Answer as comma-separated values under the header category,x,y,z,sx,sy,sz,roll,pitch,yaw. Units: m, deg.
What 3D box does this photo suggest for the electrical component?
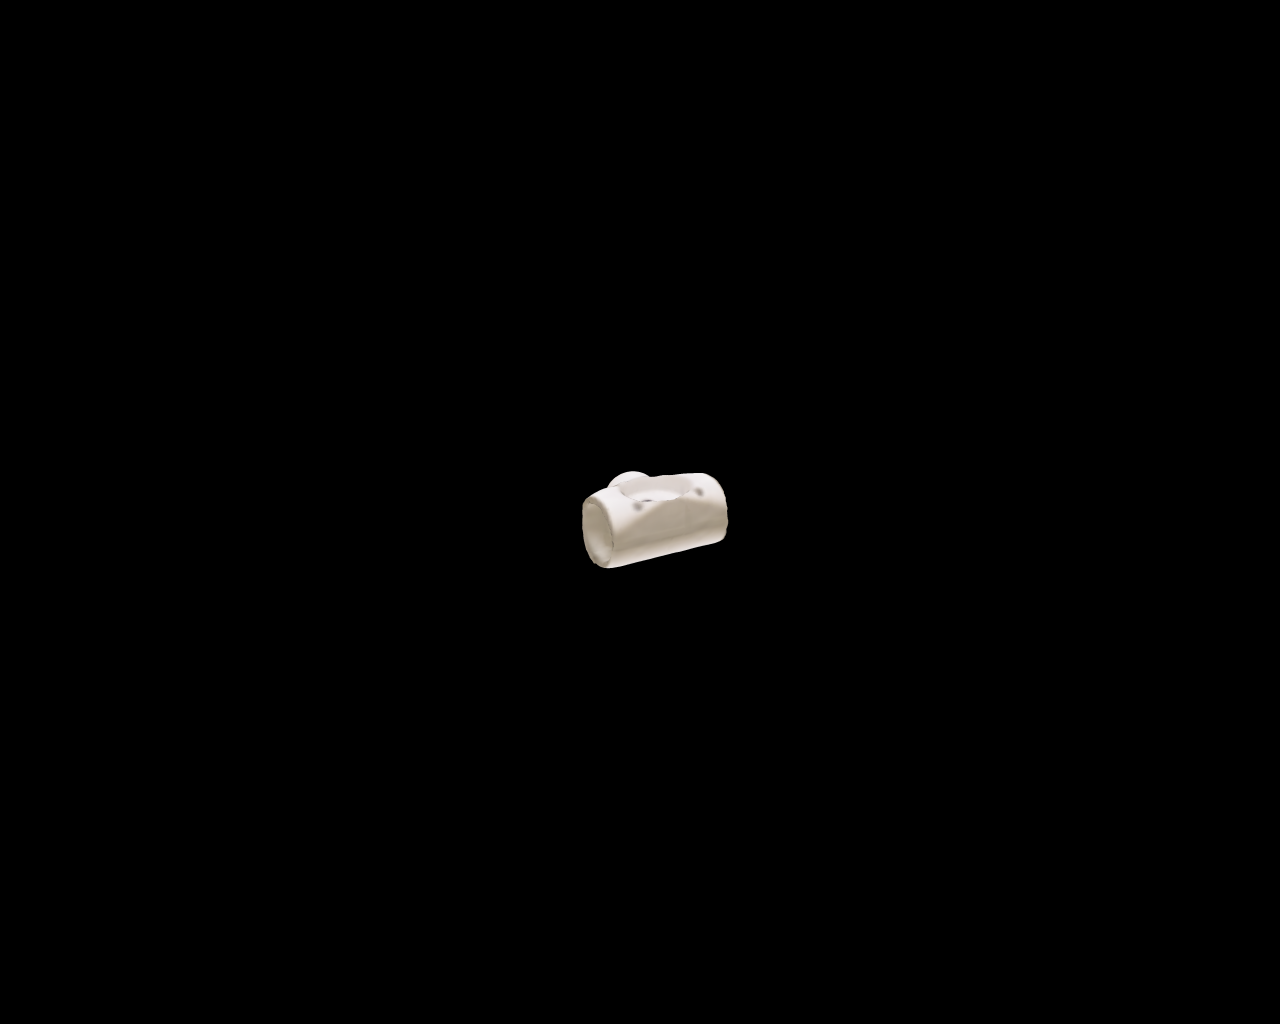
category,x,y,z,sx,sy,sz,roll,pitch,yaw
electrical component,0.001,-0.003,0.650,0.077,0.044,0.079,-12,28,-25
